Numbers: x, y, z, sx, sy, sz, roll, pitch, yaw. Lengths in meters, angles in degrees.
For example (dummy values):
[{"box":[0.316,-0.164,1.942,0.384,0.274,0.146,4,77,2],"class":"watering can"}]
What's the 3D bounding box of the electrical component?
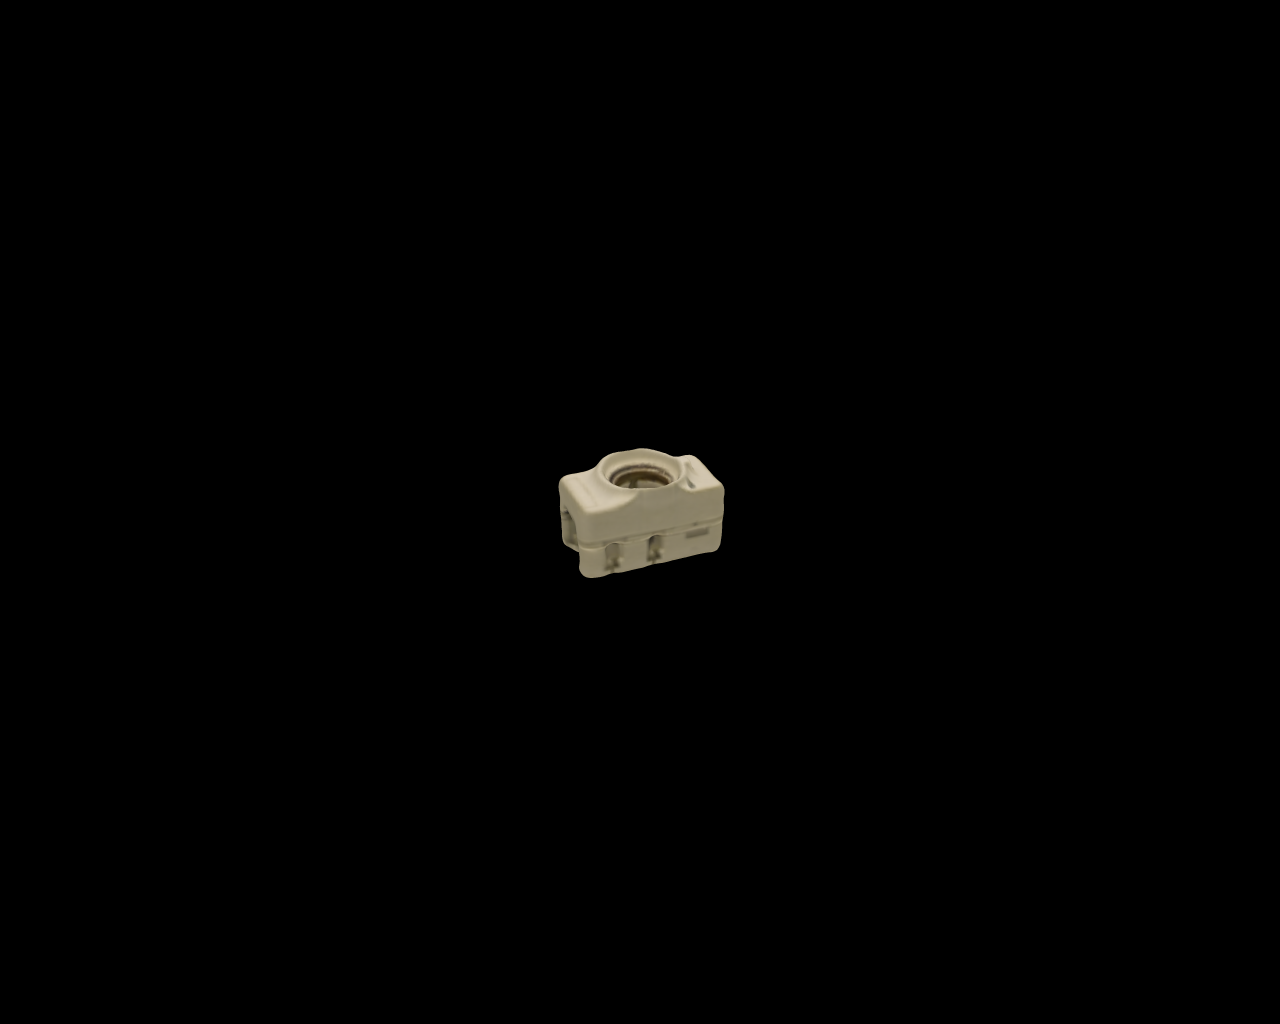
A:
[{"box":[0.001,-0.003,0.650,0.090,0.055,0.050,-11,32,-18],"class":"electrical component"}]
